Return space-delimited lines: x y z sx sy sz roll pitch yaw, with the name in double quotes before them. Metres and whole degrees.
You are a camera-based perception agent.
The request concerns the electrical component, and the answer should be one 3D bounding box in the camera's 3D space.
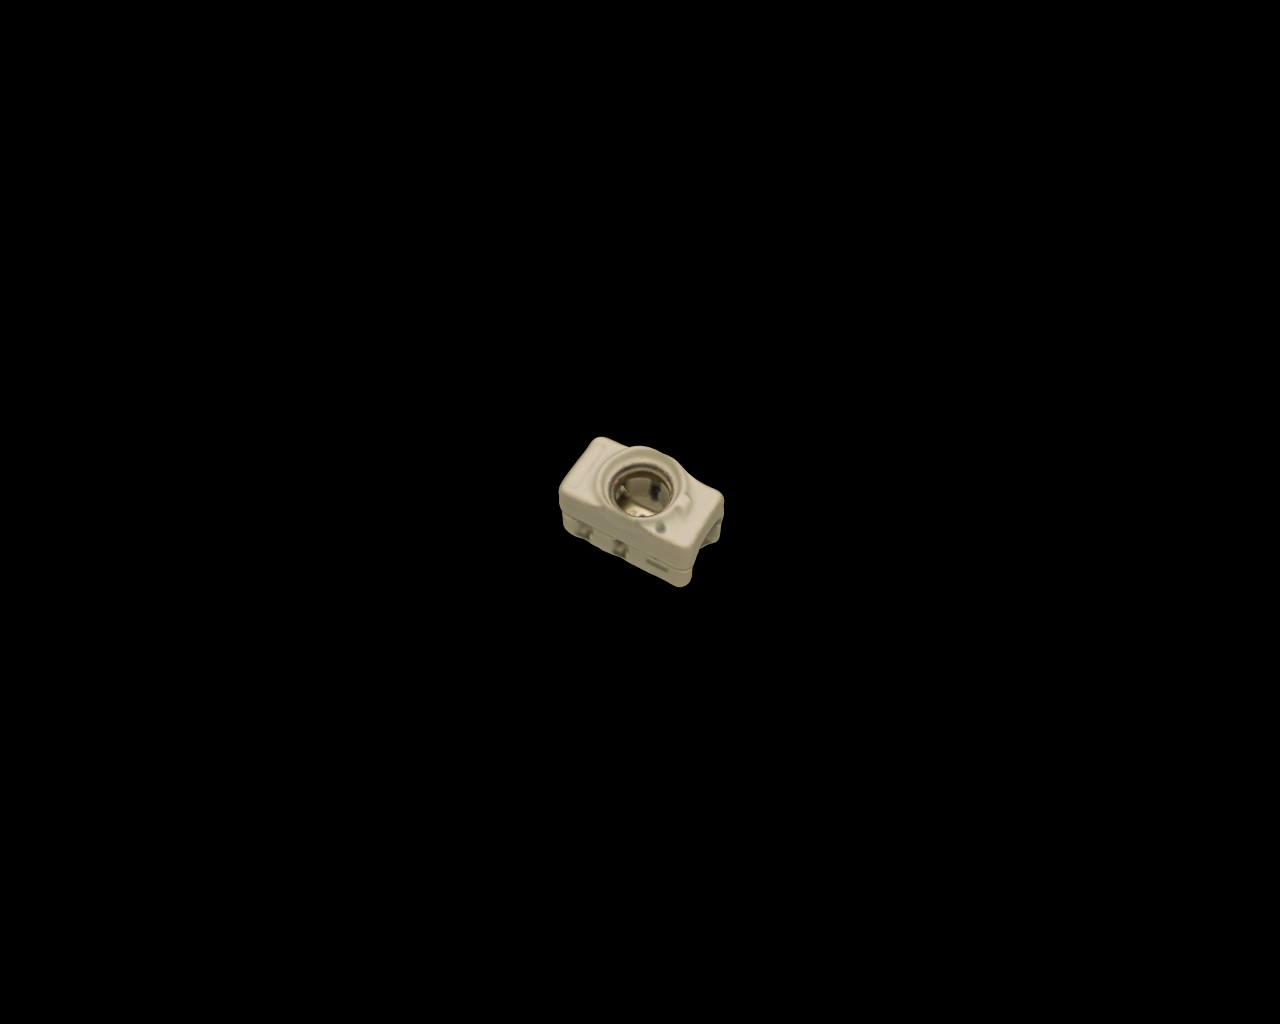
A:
"electrical component" 0.001 -0.003 0.650 0.089 0.050 0.055 26 -30 17
